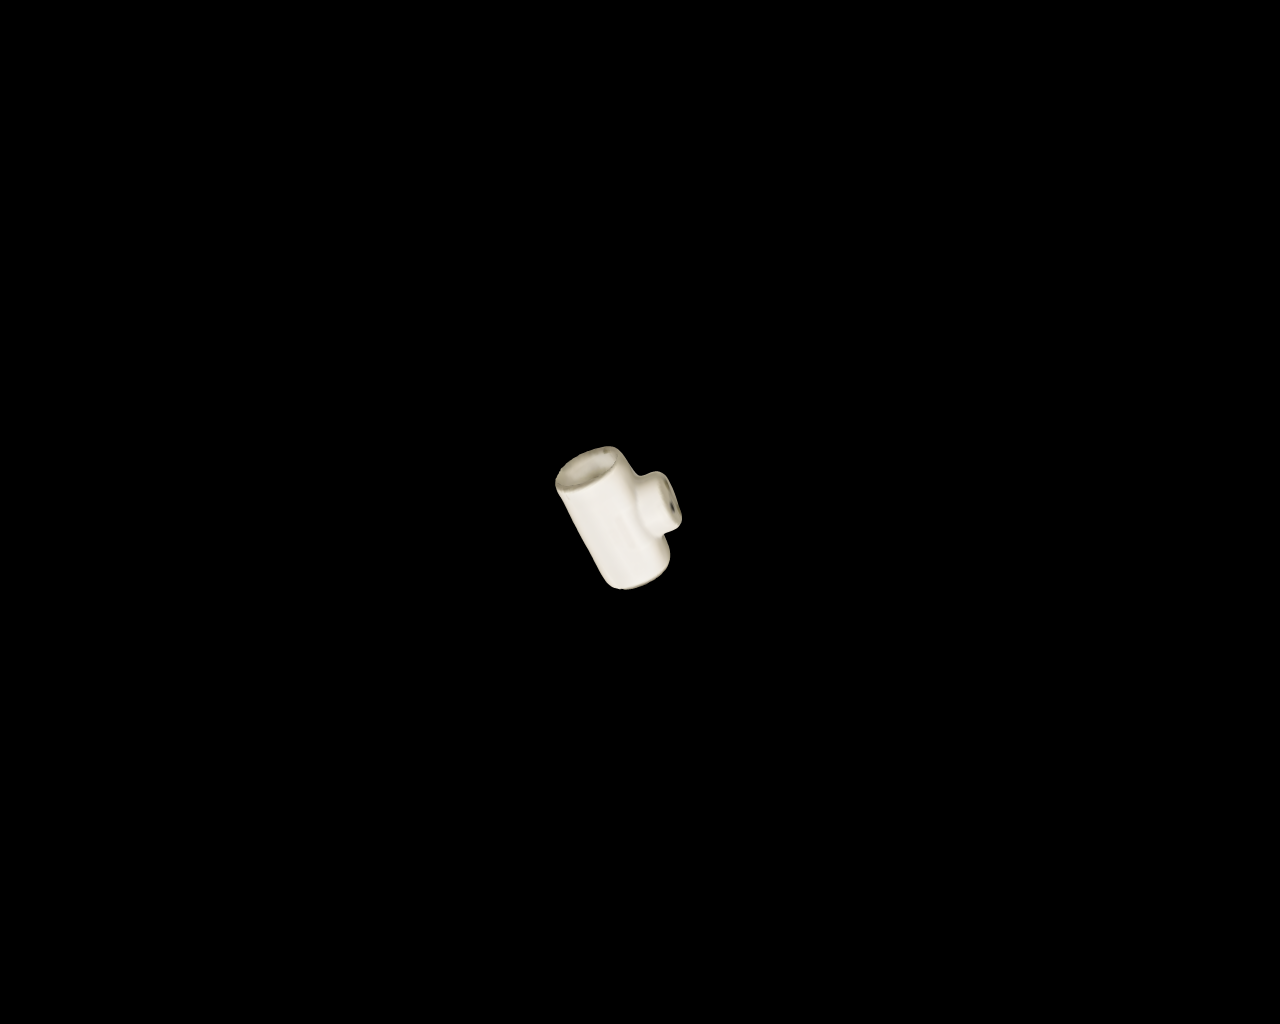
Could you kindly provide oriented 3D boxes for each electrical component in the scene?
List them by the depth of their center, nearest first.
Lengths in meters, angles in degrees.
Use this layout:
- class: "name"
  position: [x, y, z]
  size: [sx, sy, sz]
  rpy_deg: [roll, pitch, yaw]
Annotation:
- class: "electrical component"
  position: [0.001, -0.003, 0.650]
  size: [0.079, 0.077, 0.043]
  rpy_deg: [-21, 28, 12]
